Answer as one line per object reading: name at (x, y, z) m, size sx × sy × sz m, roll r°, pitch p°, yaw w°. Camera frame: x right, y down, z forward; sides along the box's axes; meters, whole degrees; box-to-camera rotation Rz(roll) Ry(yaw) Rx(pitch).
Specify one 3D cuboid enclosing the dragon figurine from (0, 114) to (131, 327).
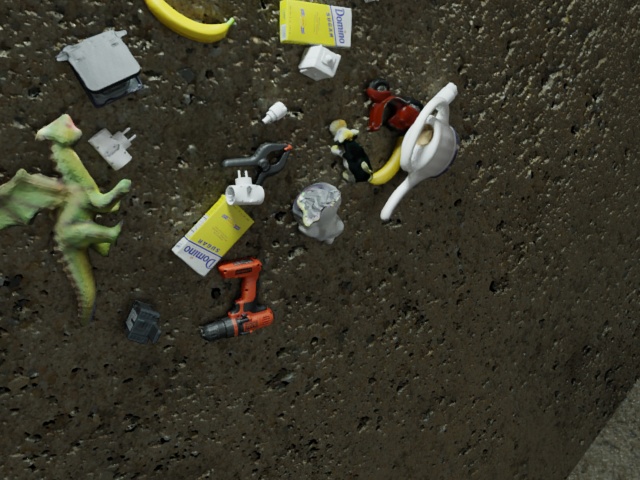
dragon figurine at (-0.508, -0.034, 0.988) m, size 0.242 × 0.123 × 0.410 m, roll 14°, pitch 91°, yaw -34°

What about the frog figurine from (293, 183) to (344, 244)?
frog figurine at (0.004, -0.066, 1.311) m, size 0.139 × 0.123 × 0.157 m, roll -61°, pitch 158°, yaw -13°

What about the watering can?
watering can at (0.271, -0.210, 1.384) m, size 0.224 × 0.105 × 0.344 m, roll 4°, pitch 111°, yaw -56°
